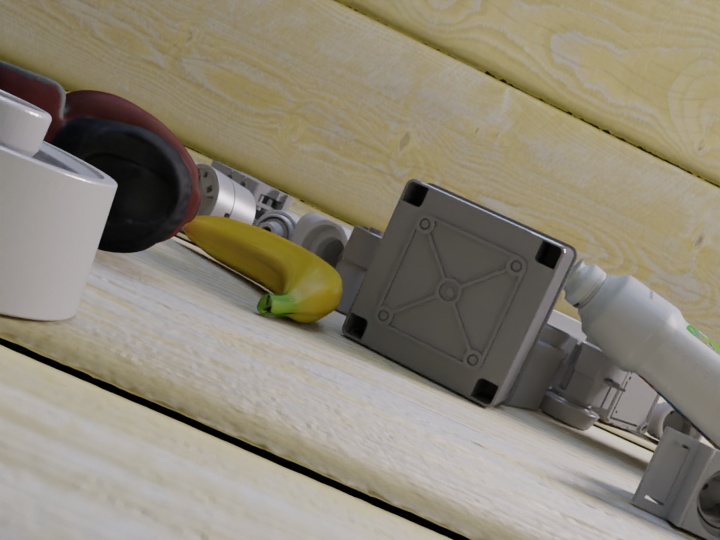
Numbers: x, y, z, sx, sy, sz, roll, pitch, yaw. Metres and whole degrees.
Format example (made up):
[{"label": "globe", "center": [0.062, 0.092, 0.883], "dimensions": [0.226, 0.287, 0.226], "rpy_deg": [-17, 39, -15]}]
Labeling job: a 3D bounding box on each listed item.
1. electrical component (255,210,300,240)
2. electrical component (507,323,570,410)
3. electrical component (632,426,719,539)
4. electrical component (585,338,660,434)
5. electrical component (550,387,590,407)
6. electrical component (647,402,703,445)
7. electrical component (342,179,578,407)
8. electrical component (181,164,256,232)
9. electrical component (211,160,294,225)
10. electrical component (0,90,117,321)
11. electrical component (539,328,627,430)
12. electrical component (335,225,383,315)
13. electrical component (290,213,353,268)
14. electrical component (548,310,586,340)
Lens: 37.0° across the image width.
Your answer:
[{"label": "electrical component", "center": [-0.075, -0.033, 0.964], "dimensions": [0.043, 0.043, 0.062], "rpy_deg": [26, 5, 12]}, {"label": "electrical component", "center": [0.078, 0.045, 0.740], "dimensions": [0.113, 0.057, 0.078], "rpy_deg": [27, 4, 32]}, {"label": "electrical component", "center": [0.180, 0.113, 0.547], "dimensions": [0.081, 0.042, 0.064], "rpy_deg": [25, 0, -3]}, {"label": "electrical component", "center": [0.218, 0.078, 0.896], "dimensions": [0.062, 0.096, 0.061], "rpy_deg": [21, 5, -43]}, {"label": "electrical component", "center": [0.137, 0.070, 0.818], "dimensions": [0.077, 0.044, 0.079], "rpy_deg": [27, -6, 34]}, {"label": "electrical component", "center": [0.267, 0.132, 0.919], "dimensions": [0.040, 0.040, 0.046], "rpy_deg": [25, -3, -4]}, {"label": "electrical component", "center": [0.061, 0.014, 0.664], "dimensions": [0.109, 0.108, 0.056], "rpy_deg": [26, 6, 17]}, {"label": "electrical component", "center": [-0.115, -0.049, 0.846], "dimensions": [0.055, 0.055, 0.047], "rpy_deg": [28, 1, 41]}, {"label": "electrical component", "center": [-0.114, -0.062, 1.032], "dimensions": [0.050, 0.055, 0.089], "rpy_deg": [22, 5, -40]}, {"label": "electrical component", "center": [-0.135, -0.033, 0.362], "dimensions": [0.108, 0.060, 0.108], "rpy_deg": [25, 4, -2]}, {"label": "electrical component", "center": [0.154, 0.079, 0.759], "dimensions": [0.048, 0.055, 0.066], "rpy_deg": [21, 5, -46]}, {"label": "electrical component", "center": [0.000, 0.000, 0.800], "dimensions": [0.044, 0.065, 0.044], "rpy_deg": [25, 3, -2]}, {"label": "electrical component", "center": [-0.016, -0.009, 0.931], "dimensions": [0.095, 0.053, 0.059], "rpy_deg": [27, 4, 37]}, {"label": "electrical component", "center": [0.158, 0.059, 1.055], "dimensions": [0.121, 0.063, 0.079], "rpy_deg": [24, 3, -13]}]
